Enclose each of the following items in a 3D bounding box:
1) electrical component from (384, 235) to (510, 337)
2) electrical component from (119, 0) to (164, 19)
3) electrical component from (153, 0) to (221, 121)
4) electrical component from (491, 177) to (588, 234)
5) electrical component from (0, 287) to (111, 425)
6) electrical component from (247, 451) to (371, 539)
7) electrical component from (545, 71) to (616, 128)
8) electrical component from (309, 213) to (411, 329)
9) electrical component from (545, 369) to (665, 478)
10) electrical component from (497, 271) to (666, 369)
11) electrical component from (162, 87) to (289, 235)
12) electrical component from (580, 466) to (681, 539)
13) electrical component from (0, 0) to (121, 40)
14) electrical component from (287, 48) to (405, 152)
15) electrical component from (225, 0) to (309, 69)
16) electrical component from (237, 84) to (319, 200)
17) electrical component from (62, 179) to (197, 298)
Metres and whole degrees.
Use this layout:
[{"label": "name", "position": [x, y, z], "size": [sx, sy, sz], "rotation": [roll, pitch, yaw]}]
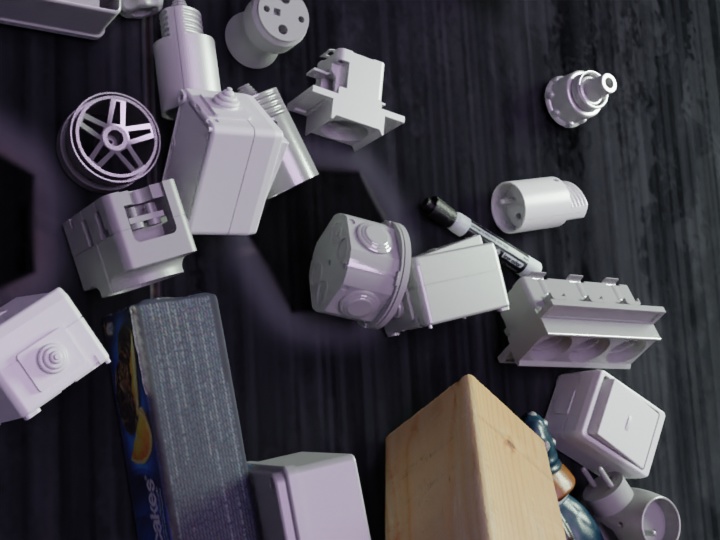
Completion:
[{"label": "electrical component", "position": [0.055, 0.012, 0.822], "size": [0.096, 0.062, 0.061], "rotation": [-11, 87, -33]}, {"label": "electrical component", "position": [-0.159, -0.209, 0.751], "size": [0.035, 0.035, 0.061], "rotation": [-11, 85, -33]}, {"label": "electrical component", "position": [-0.123, -0.149, 0.756], "size": [0.043, 0.043, 0.081], "rotation": [-4, 83, -32]}, {"label": "electrical component", "position": [0.156, -0.056, 0.908], "size": [0.081, 0.043, 0.043], "rotation": [-9, 85, -33]}, {"label": "electrical component", "position": [-0.198, 0.049, 0.639], "size": [0.062, 0.096, 0.061], "rotation": [-37, 100, -31]}, {"label": "electrical component", "position": [-0.036, 0.177, 0.703], "size": [0.056, 0.109, 0.108], "rotation": [-9, 85, -23]}, {"label": "electrical component", "position": [0.196, -0.154, 0.940], "size": [0.048, 0.062, 0.048], "rotation": [7, 77, -30]}, {"label": "electrical component", "position": [0.000, 0.000, 0.781], "size": [0.051, 0.080, 0.080], "rotation": [14, 74, -23]}, {"label": "electrical component", "position": [0.209, 0.132, 0.893], "size": [0.096, 0.061, 0.061], "rotation": [34, 65, -22]}, {"label": "electrical component", "position": [0.178, 0.042, 0.886], "size": [0.121, 0.078, 0.063], "rotation": [5, 49, -31]}, {"label": "electrical component", "position": [-0.090, -0.078, 0.725], "size": [0.061, 0.061, 0.096], "rotation": [0, 123, -32]}, {"label": "electrical component", "position": [0.207, 0.190, 0.871], "size": [0.043, 0.077, 0.079], "rotation": [-40, 102, -30]}, {"label": "electrical component", "position": [-0.215, -0.217, 0.705], "size": [0.109, 0.056, 0.108], "rotation": [4, 78, -31]}, {"label": "electrical component", "position": [-0.009, -0.131, 0.823], "size": [0.081, 0.042, 0.063], "rotation": [15, 71, -29]}, {"label": "electrical component", "position": [-0.068, -0.177, 0.787], "size": [0.045, 0.055, 0.045], "rotation": [7, 77, -30]}, {"label": "electrical component", "position": [-0.067, -0.096, 0.779], "size": [0.043, 0.043, 0.081], "rotation": [-29, 96, -32]}, {"label": "electrical component", "position": [-0.147, -0.017, 0.687], "size": [0.050, 0.089, 0.055], "rotation": [-18, 90, -33]}]
